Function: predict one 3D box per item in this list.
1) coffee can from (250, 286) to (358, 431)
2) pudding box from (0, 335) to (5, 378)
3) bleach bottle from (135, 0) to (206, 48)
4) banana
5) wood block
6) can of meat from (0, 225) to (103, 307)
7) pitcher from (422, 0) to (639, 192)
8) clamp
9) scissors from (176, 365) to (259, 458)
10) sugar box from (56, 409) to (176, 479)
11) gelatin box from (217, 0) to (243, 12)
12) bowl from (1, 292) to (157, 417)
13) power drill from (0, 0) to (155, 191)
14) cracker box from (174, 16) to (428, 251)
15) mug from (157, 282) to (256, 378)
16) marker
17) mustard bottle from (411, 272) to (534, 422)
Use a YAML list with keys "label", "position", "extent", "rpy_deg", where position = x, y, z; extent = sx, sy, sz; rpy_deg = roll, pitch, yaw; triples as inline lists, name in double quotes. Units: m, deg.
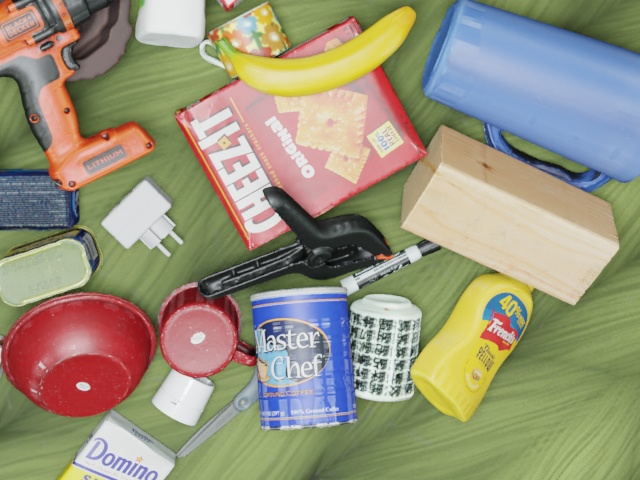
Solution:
- label: "coffee can"
  position: [-0.017, 0.123, 1.111]
  extent: [0.102, 0.103, 0.140]
  rpy_deg: [-4, 83, -5]
- label: "pudding box"
  position: [-0.389, 0.145, 1.138]
  extent: [0.090, 0.039, 0.113]
  rpy_deg: [22, 99, -9]
- label: "bleach bottle"
  position: [-0.141, -0.324, 1.064]
  extent: [0.068, 0.103, 0.251]
  rpy_deg: [4, 92, -13]
- label: "banana"
  position: [0.002, -0.179, 1.046]
  extent: [0.197, 0.037, 0.069]
  rpy_deg: [-10, 105, -3]
- label: "wood block"
  position: [0.198, -0.027, 1.123]
  extent: [0.206, 0.090, 0.090]
  rpy_deg: [24, 123, -8]
- label: "can of meat"
  position: [-0.281, 0.027, 1.105]
  extent: [0.102, 0.084, 0.057]
  rpy_deg: [-19, 99, -3]
- label: "pitcher"
  position: [0.231, -0.151, 1.110]
  extent: [0.242, 0.145, 0.149]
  rpy_deg: [20, 85, -4]
- label: "clamp"
  position: [-0.007, 0.001, 1.097]
  extent: [0.209, 0.036, 0.165]
  rpy_deg: [-3, 145, -31]
- label: "scissors"
  position: [-0.065, 0.183, 1.185]
  extent: [0.096, 0.016, 0.202]
  rpy_deg: [34, 95, -9]
- label: "sugar box"
  position: [-0.246, 0.283, 1.169]
  extent: [0.093, 0.048, 0.176]
  rpy_deg: [36, 95, -9]
- label: "gelatin box"
  position: [-0.068, -0.271, 1.082]
  extent: [0.089, 0.073, 0.030]
  rpy_deg: [-38, 100, 2]
- label: "bowl"
  position: [-0.245, 0.132, 1.103]
  extent: [0.162, 0.055, 0.162]
  rpy_deg: [-10, 130, -12]
- label: "power drill"
  position: [-0.232, -0.156, 1.023]
  extent: [0.184, 0.057, 0.187]
  rpy_deg: [-29, 108, -9]
- label: "cracker box"
  position: [-0.020, -0.111, 1.113]
  extent: [0.213, 0.072, 0.164]
  rpy_deg: [-29, 100, 0]
- label: "mug"
  position: [-0.118, 0.104, 1.133]
  extent: [0.117, 0.081, 0.093]
  rpy_deg: [30, 95, -9]
- label: "marker"
  position: [0.080, 0.026, 1.171]
  extent: [0.121, 0.020, 0.020]
  rpy_deg: [-27, 101, -1]
- label: "mustard bottle"
  position: [0.178, 0.095, 1.153]
  extent: [0.191, 0.058, 0.096]
  rpy_deg: [-53, 129, -17]
